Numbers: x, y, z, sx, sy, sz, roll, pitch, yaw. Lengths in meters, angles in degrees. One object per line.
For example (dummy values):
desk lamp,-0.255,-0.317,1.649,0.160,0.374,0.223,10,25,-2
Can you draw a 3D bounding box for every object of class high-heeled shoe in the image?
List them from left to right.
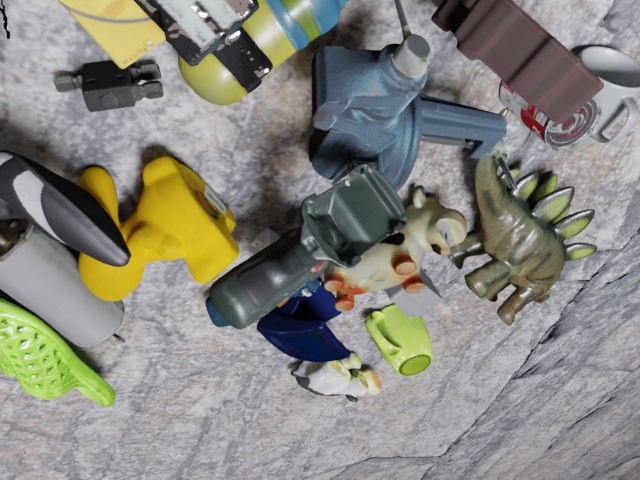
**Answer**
high-heeled shoe,-0.290,-0.014,0.469,0.145,0.249,0.086,-52,164,-1

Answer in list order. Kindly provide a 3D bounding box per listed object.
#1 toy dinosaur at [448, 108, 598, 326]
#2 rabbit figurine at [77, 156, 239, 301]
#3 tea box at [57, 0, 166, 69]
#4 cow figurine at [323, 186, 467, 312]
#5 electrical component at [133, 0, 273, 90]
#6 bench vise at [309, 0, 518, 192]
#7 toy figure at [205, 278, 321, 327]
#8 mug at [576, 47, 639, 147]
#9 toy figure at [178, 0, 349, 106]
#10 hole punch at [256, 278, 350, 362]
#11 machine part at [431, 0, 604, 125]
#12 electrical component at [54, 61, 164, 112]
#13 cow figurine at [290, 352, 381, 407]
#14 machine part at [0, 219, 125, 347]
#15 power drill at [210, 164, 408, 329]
toy dinosaur,0.286,-0.004,0.780,0.198,0.105,0.470,-40,139,11
rabbit figurine,-0.193,0.000,0.575,0.173,0.122,0.162,-34,130,13
tea box,-0.124,-0.229,0.425,0.170,0.068,0.098,-32,135,10
cow figurine,0.099,0.008,0.713,0.195,0.127,0.085,-19,137,16
electrical component,-0.084,-0.174,0.410,0.075,0.048,0.119,-38,135,15
bench vise,0.097,-0.123,0.550,0.241,0.129,0.223,5,148,-18
toy figure,-0.076,0.072,0.727,0.154,0.064,0.057,-21,130,-2
mug,0.337,-0.159,0.653,0.081,0.110,0.107,-11,147,-16
toy figure,-0.047,-0.193,0.473,0.180,0.089,0.082,-29,131,9
hole punch,-0.024,0.132,0.787,0.116,0.092,0.142,-26,140,11
machine part,0.190,-0.183,0.518,0.179,0.179,0.056,19,126,-34
electrical component,-0.190,-0.138,0.485,0.094,0.063,0.021,-10,134,-11
cow figurine,0.031,0.242,0.925,0.098,0.068,0.167,-36,131,21
machine part,-0.301,0.050,0.608,0.079,0.079,0.243,-26,136,2
power drill,-0.001,-0.002,0.571,0.232,0.086,0.207,-34,-176,-33
